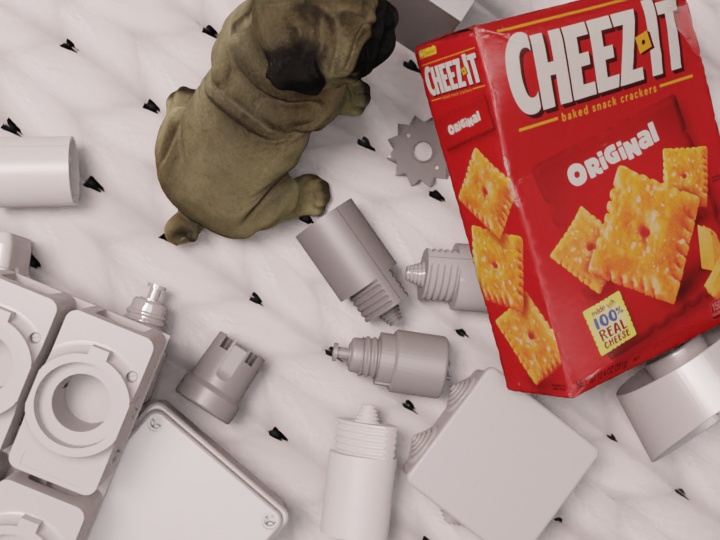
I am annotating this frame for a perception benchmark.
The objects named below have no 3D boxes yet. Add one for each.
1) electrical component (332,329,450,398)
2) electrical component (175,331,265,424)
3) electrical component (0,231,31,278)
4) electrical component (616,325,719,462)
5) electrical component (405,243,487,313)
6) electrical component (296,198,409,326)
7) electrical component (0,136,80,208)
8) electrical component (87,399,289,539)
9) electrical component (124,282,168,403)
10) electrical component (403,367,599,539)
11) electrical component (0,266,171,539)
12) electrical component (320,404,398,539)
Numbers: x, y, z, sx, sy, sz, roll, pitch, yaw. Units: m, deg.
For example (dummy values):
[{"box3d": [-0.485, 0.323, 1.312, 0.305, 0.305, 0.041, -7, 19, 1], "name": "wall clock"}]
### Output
[{"box3d": [0.022, 0.057, 0.681, 0.078, 0.040, 0.040, 9, 87, -5], "name": "electrical component"}, {"box3d": [-0.086, 0.067, 0.671, 0.040, 0.040, 0.046, 34, 79, -4], "name": "electrical component"}, {"box3d": [-0.239, -0.002, 0.646, 0.096, 0.062, 0.061, 7, 87, -5], "name": "electrical component"}, {"box3d": [0.213, 0.076, 0.673, 0.099, 0.099, 0.064, -33, 85, -6], "name": "electrical component"}, {"box3d": [0.069, 0.005, 0.686, 0.081, 0.043, 0.043, 4, 87, -6], "name": "electrical component"}, {"box3d": [0.000, 0.000, 0.679, 0.043, 0.043, 0.081, -35, 91, -6], "name": "electrical component"}, {"box3d": [-0.217, -0.060, 0.660, 0.081, 0.043, 0.043, -2, 88, -6], "name": "electrical component"}, {"box3d": [-0.118, 0.153, 0.655, 0.109, 0.056, 0.108, 41, 85, -3], "name": "electrical component"}, {"box3d": [-0.139, 0.046, 0.665, 0.040, 0.040, 0.078, 20, 86, -5], "name": "electrical component"}, {"box3d": [0.086, 0.120, 0.680, 0.100, 0.048, 0.099, 38, 85, -3], "name": "electrical component"}, {"box3d": [-0.192, 0.104, 0.587, 0.105, 0.060, 0.186, 22, 90, -2], "name": "electrical component"}, {"box3d": [0.001, 0.125, 0.675, 0.043, 0.043, 0.081, 7, 87, -5], "name": "electrical component"}]
